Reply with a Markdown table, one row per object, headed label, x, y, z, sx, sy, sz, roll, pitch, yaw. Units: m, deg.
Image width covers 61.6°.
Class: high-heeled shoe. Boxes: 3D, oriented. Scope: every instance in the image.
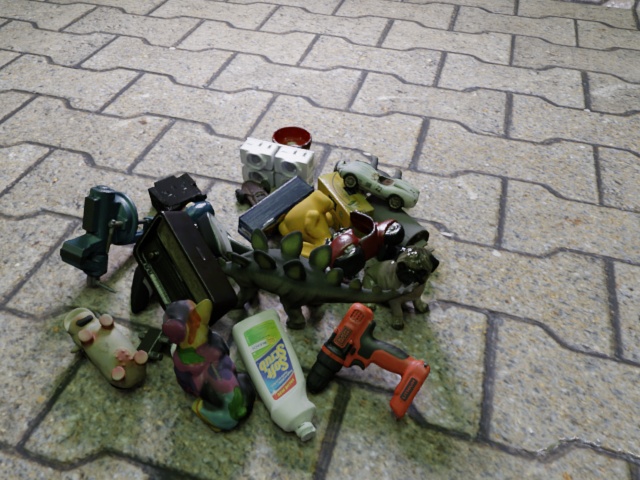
| label | x | y | z | sx | sy | sz | roll | pitch | yaw |
| --- | --- | --- | --- | --- | --- | --- | --- | --- | --- |
| high-heeled shoe | -0.322 | 0.063 | 1.190 | 0.145 | 0.086 | 0.249 | 24 | 61 | -27 |

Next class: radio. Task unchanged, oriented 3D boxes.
| label | x | y | z | sx | sy | sz | roll | pitch | yaw |
| --- | --- | --- | --- | --- | --- | --- | --- | --- | --- |
| radio | -0.269 | 0.066 | 1.053 | 0.073 | 0.131 | 0.230 | -4 | 56 | -56 |

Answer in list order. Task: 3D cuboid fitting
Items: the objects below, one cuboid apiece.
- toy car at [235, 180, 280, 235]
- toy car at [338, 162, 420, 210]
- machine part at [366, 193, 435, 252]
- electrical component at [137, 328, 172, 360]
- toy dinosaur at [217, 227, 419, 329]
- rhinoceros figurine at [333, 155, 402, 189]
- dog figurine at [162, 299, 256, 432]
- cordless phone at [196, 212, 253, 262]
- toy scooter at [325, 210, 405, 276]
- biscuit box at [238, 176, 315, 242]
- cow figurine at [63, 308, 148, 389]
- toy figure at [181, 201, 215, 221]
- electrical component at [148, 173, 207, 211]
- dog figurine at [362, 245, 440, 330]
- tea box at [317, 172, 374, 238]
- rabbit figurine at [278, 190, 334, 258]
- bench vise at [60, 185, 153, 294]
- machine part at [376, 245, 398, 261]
| label | x | y | z | sx | sy | sz | roll | pitch | yaw |
| --- | --- | --- | --- | --- | --- | --- | --- | --- | --- |
| toy car | -0.140 | -0.086 | 1.338 | 0.089 | 0.053 | 0.202 | -18 | 46 | -22 |
| toy car | 0.137 | -0.132 | 1.266 | 0.202 | 0.056 | 0.073 | 27 | 32 | 10 |
| machine part | 0.175 | -0.040 | 1.275 | 0.079 | 0.079 | 0.243 | -24 | 50 | -24 |
| electrical component | -0.326 | 0.203 | 1.036 | 0.094 | 0.021 | 0.063 | 3 | 52 | 35 |
| toy dinosaur | -0.047 | 0.080 | 1.060 | 0.472 | 0.198 | 0.105 | 9 | 47 | 11 |
| rhinoceros figurine | 0.126 | -0.160 | 1.411 | 0.191 | 0.073 | 0.112 | 28 | 60 | 23 |
| dog figurine | -0.196 | 0.201 | 0.915 | 0.108 | 0.219 | 0.192 | -29 | 50 | -23 |
| cordless phone | -0.176 | 0.022 | 1.162 | 0.184 | 0.146 | 0.088 | 22 | 78 | 15 |
| toy scooter | 0.077 | -0.006 | 1.148 | 0.184 | 0.075 | 0.135 | -31 | 48 | -15 |
| biscuit box | -0.099 | -0.069 | 1.256 | 0.063 | 0.059 | 0.203 | 39 | 56 | 18 |
| cow figurine | -0.402 | 0.198 | 1.001 | 0.195 | 0.127 | 0.085 | 39 | 54 | 15 |
| toy figure | -0.324 | -0.043 | 1.282 | 0.154 | 0.057 | 0.064 | -30 | 74 | -33 |
| electrical component | -0.363 | -0.110 | 1.355 | 0.115 | 0.058 | 0.134 | -28 | 51 | -30 |
| dog figurine | 0.153 | 0.060 | 1.089 | 0.173 | 0.190 | 0.121 | 29 | 50 | 29 |
| tea box | 0.058 | -0.078 | 1.299 | 0.068 | 0.098 | 0.170 | -17 | 45 | -19 |
| rabbit figurine | -0.002 | -0.004 | 1.214 | 0.162 | 0.121 | 0.173 | -35 | 72 | -28 |
| bench vise | -0.444 | -0.011 | 1.190 | 0.129 | 0.223 | 0.240 | 4 | 8 | 27 |
| machine part | 0.177 | 0.038 | 1.202 | 0.139 | 0.084 | 0.039 | 38 | 35 | 19 |
